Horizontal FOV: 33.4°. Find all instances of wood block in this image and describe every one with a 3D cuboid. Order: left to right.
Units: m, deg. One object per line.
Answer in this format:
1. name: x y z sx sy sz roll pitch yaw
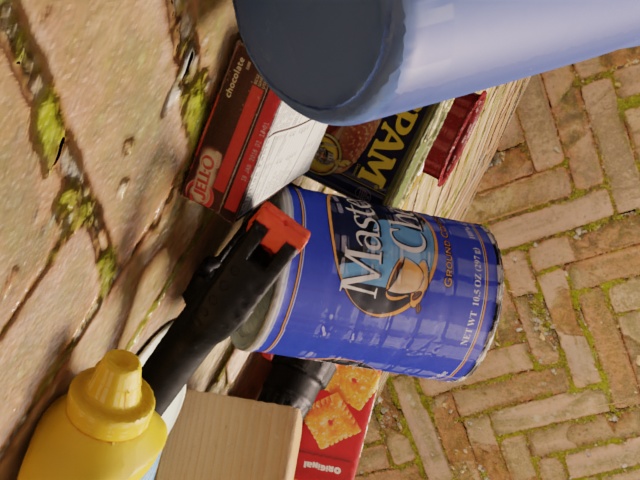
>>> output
1. wood block: -0.073 0.217 0.733 0.090 0.091 0.206 92 8 -68

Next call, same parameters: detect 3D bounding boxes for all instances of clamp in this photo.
1. clamp: -0.058 0.038 0.562 0.120 0.039 0.172 -66 -171 -28

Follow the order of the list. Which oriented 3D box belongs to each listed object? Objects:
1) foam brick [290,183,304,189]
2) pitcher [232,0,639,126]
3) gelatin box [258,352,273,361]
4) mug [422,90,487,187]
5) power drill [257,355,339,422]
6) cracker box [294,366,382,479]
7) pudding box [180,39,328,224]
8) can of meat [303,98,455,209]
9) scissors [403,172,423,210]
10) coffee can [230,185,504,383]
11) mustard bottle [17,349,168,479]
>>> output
1. foam brick: -0.005 0.001 0.740 0.053 0.078 0.051 -61 169 -13
2. pitcher: 0.072 -0.132 0.514 0.242 0.145 0.149 -24 141 -39
3. gelatin box: -0.022 0.056 0.936 0.089 0.030 0.073 -58 169 -31
4. mug: 0.095 -0.112 0.948 0.117 0.081 0.093 -52 165 -49
5. power drill: 0.024 0.065 0.805 0.184 0.057 0.188 -64 -163 -21
6. cracker box: -0.007 0.171 1.005 0.164 0.072 0.213 128 -18 -64
7. pudding box: -0.024 -0.068 0.575 0.090 0.039 0.113 -65 168 25
8. can of meat: 0.032 -0.076 0.707 0.102 0.084 0.057 -64 170 6
9. scissors: 0.051 0.004 1.009 0.201 0.016 0.096 -58 169 -27
10. coffee can: 0.025 0.027 0.650 0.103 0.140 0.103 -169 -90 -72
11. mustard bottle: -0.120 0.132 0.539 0.096 0.058 0.192 -37 153 -55
